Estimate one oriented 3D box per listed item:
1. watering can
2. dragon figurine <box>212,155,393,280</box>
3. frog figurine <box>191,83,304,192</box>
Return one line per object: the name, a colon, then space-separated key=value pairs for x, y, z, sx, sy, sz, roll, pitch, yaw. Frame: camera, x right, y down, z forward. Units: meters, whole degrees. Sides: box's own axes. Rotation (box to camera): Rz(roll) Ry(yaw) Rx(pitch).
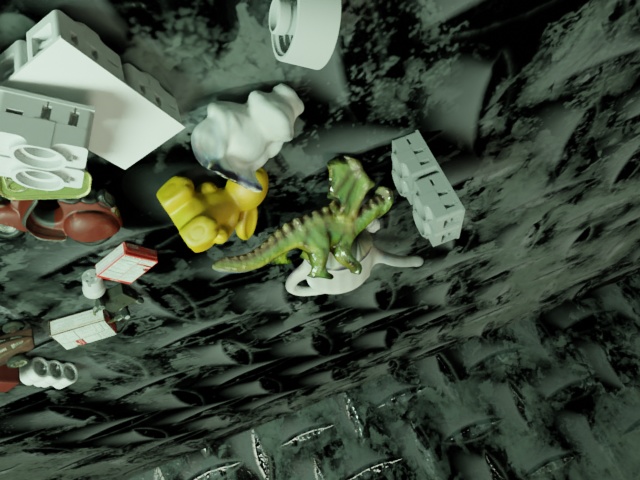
watering can: x=0.085 y=0.047 z=1.195 sx=0.348 sy=0.106 sz=0.219 roll=-15 pitch=150 yaw=-7
dragon figurine: x=0.003 y=-0.049 z=0.967 sx=0.411 sy=0.123 sz=0.240 roll=-1 pitch=115 yaw=-47
frog figurine: x=-0.104 y=-0.161 z=0.742 sx=0.136 sy=0.124 sz=0.159 roll=27 pitch=89 yaw=-44
